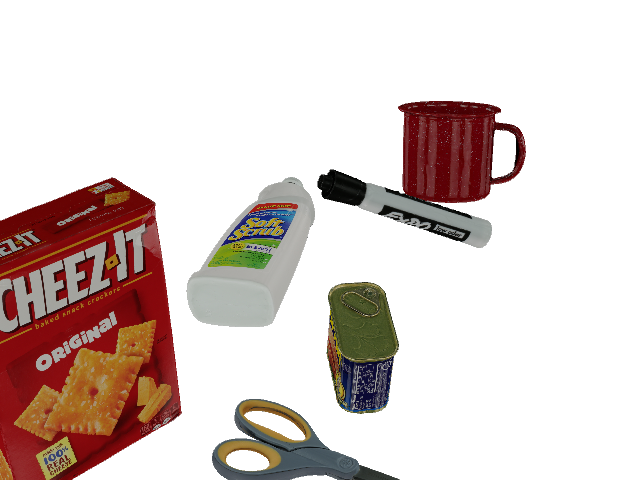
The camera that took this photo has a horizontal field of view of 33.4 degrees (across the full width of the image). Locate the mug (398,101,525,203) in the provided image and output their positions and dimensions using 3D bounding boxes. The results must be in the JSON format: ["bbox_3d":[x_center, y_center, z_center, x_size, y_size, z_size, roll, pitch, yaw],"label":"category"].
[{"bbox_3d":[0.128,-0.081,0.976,0.117,0.081,0.093,4,15,13],"label":"mug"}]

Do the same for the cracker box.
[{"bbox_3d":[-0.199,0.080,0.844,0.163,0.214,0.072,-27,38,-36],"label":"cracker box"}]

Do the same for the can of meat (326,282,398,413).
[{"bbox_3d":[0.038,0.106,1.041,0.057,0.084,0.102,-4,42,-8],"label":"can of meat"}]

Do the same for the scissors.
[{"bbox_3d":[0.001,0.181,0.815,0.202,0.016,0.096,27,39,31],"label":"scissors"}]

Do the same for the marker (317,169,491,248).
[{"bbox_3d":[0.053,-0.020,0.670,0.121,0.020,0.020,17,-7,-23],"label":"marker"}]

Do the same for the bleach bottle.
[{"bbox_3d":[-0.070,0.000,1.247,0.103,0.068,0.250,4,34,12],"label":"bleach bottle"}]
